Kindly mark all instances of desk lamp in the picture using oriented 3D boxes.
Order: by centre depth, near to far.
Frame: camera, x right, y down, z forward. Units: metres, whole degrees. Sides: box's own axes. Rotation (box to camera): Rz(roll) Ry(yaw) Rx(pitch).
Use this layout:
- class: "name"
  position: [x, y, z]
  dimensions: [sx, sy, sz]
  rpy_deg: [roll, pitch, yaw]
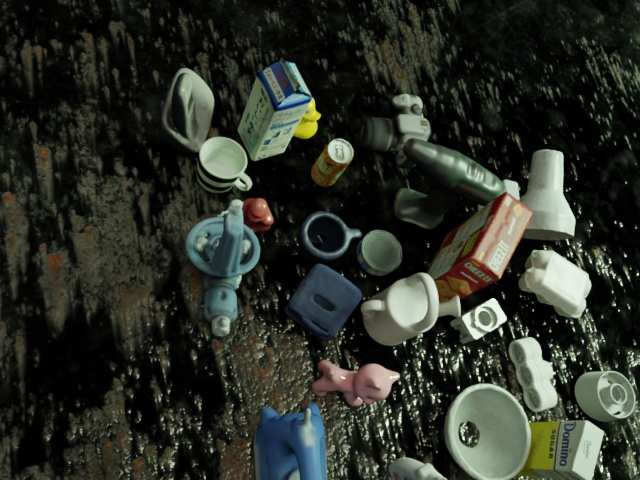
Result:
- class: "desk lamp"
  position: [0.413, -0.076, 1.155]
  dimensions: [0.118, 0.213, 0.203]
  rpy_deg: [9, 67, -15]

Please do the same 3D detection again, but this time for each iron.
- class: "iron"
  position: [-0.026, 0.380, 0.867]
  dimensions: [0.119, 0.141, 0.258]
  rpy_deg: [0, 70, -19]

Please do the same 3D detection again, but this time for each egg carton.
- class: "egg carton"
  position: [0.493, 0.091, 1.200]
  dimensions: [0.150, 0.069, 0.107]
  rpy_deg: [32, 63, -5]

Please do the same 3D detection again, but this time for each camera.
- class: "camera"
  position: [0.151, -0.236, 1.188]
  dimensions: [0.137, 0.100, 0.143]
  rpy_deg: [1, 69, -19]

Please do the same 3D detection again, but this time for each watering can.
- class: "watering can"
  position: [0.162, 0.116, 1.004]
  dimensions: [0.173, 0.193, 0.101]
  rpy_deg: [-19, 77, -24]

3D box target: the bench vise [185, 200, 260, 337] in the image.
- class: "bench vise"
  position: [-0.141, 0.038, 0.914]
  dimensions: [0.122, 0.219, 0.207]
  rpy_deg: [-14, 75, -23]

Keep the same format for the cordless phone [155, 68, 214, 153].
- class: "cordless phone"
  position: [-0.231, -0.254, 1.014]
  dimensions: [0.094, 0.184, 0.147]
  rpy_deg: [12, 66, -14]

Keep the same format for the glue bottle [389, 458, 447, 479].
- class: "glue bottle"
  position: [0.169, 0.388, 0.914]
  dimensions: [0.037, 0.173, 0.078]
  rpy_deg: [-26, 80, -26]

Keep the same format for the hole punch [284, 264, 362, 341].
- class: "hole punch"
  position: [0.007, 0.112, 1.010]
  dimensions: [0.109, 0.091, 0.101]
  rpy_deg: [34, 63, -4]

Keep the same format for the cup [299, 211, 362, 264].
- class: "cup"
  position: [0.010, 0.004, 1.050]
  dimensions: [0.118, 0.094, 0.091]
  rpy_deg: [-6, 72, -21]

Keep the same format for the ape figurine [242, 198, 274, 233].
- class: "ape figurine"
  position: [-0.119, -0.046, 1.026]
  dimensions: [0.078, 0.092, 0.076]
  rpy_deg: [18, 65, -12]

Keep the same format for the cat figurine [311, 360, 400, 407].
- class: "cat figurine"
  position: [0.063, 0.238, 0.966]
  dimensions: [0.128, 0.117, 0.067]
  rpy_deg: [17, 65, -12]

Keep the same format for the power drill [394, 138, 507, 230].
- class: "power drill"
  position: [0.227, -0.101, 1.102]
  dimensions: [0.230, 0.208, 0.075]
  rpy_deg: [17, 65, -12]

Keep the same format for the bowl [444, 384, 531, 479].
- class: "bowl"
  position: [0.286, 0.346, 1.026]
  dimensions: [0.168, 0.074, 0.167]
  rpy_deg: [7, 68, -17]

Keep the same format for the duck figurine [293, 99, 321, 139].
- class: "duck figurine"
  position: [-0.042, -0.261, 1.139]
  dimensions: [0.104, 0.086, 0.078]
  rpy_deg: [41, 63, 0]
